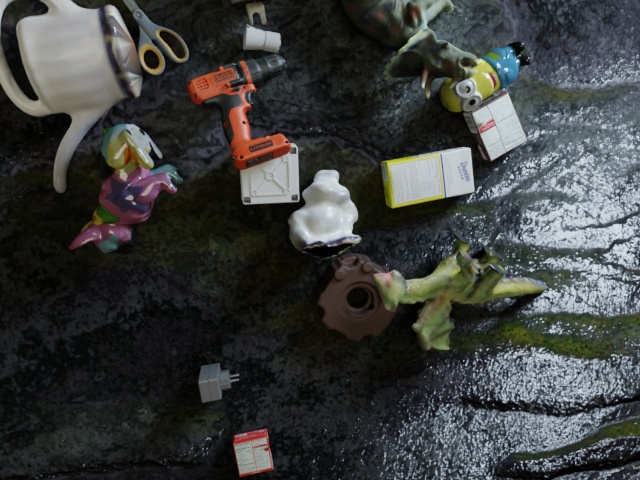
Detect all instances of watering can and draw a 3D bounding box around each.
[{"bbox_3d":[-0.413,-0.258,0.877,0.225,0.106,0.341,-13,117,-7],"label":"watering can"}]

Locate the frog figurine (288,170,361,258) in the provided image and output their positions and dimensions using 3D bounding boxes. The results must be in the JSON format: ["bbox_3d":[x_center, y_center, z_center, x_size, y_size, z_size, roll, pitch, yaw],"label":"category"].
[{"bbox_3d":[0.003,-0.050,0.998,0.137,0.121,0.162,-13,68,2],"label":"frog figurine"}]

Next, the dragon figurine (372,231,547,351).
[{"bbox_3d":[0.287,0.127,1.068,0.407,0.124,0.240,24,107,-27],"label":"dragon figurine"}]
